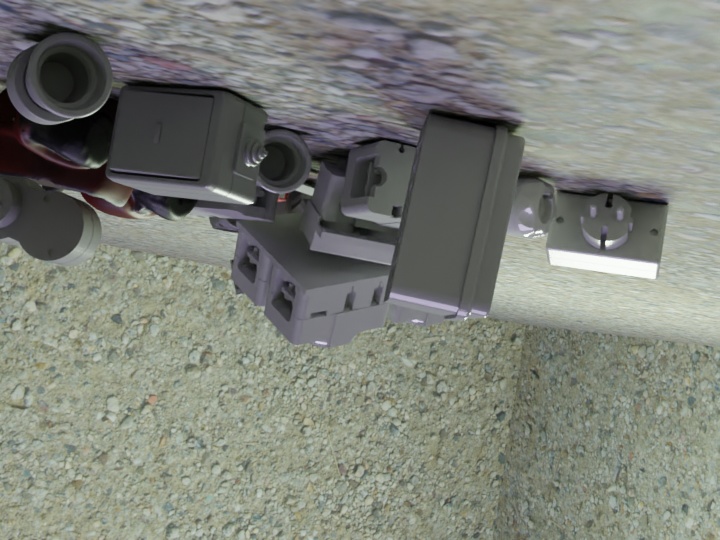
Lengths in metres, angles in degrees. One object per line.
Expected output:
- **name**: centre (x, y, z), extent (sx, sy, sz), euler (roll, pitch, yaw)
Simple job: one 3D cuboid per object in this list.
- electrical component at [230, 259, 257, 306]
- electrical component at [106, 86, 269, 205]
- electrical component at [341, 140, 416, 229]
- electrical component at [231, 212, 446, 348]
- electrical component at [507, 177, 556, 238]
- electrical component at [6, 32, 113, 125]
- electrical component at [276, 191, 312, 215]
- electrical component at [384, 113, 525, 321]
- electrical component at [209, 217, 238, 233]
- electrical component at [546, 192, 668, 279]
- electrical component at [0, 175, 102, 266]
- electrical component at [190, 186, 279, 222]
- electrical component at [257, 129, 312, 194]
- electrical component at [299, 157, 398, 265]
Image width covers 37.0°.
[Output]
- **electrical component**: centre (-0.101, -0.011, 1.166), extent (0.079, 0.063, 0.121), euler (-8, -164, -7)
- **electrical component**: centre (-0.104, -0.078, 0.670), extent (0.096, 0.061, 0.061), euler (8, 176, 26)
- **electrical component**: centre (0.037, -0.055, 0.753), extent (0.089, 0.050, 0.056), euler (10, 176, -23)
- **electrical component**: centre (0.000, 0.000, 0.888), extent (0.186, 0.060, 0.105), euler (-10, -143, -35)
- **electrical component**: centre (0.106, -0.046, 0.775), extent (0.062, 0.043, 0.043), euler (8, 176, 37)
- **electrical component**: centre (-0.164, -0.102, 0.583), extent (0.045, 0.045, 0.055), euler (12, 176, -31)
- **electrical component**: centre (-0.048, -0.052, 0.987), extent (0.047, 0.065, 0.077), euler (12, 147, -34)
- **electrical component**: centre (0.055, -0.029, 0.638), extent (0.057, 0.113, 0.078), euler (12, 176, -1)
- **electrical component**: centre (-0.114, -0.060, 1.133), extent (0.079, 0.044, 0.077), euler (9, 177, -19)
- **electrical component**: centre (0.181, -0.032, 0.790), extent (0.083, 0.047, 0.075), euler (8, 163, 15)
- **electrical component**: centre (-0.265, -0.048, 0.788), extent (0.138, 0.052, 0.074), euler (22, 177, 9)
- **electrical component**: centre (-0.109, -0.072, 0.838), extent (0.089, 0.055, 0.050), euler (7, 175, 39)
- **electrical component**: centre (-0.064, -0.077, 0.767), extent (0.044, 0.044, 0.065), euler (11, -179, -18)
- **electrical component**: centre (0.023, -0.041, 0.819), extent (0.121, 0.063, 0.078), euler (10, -161, -18)
